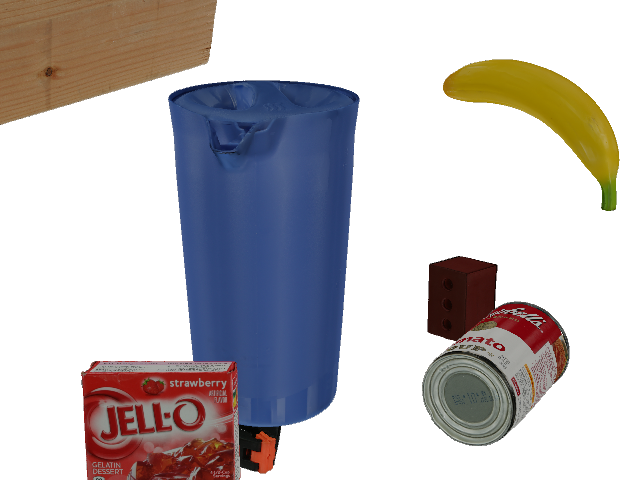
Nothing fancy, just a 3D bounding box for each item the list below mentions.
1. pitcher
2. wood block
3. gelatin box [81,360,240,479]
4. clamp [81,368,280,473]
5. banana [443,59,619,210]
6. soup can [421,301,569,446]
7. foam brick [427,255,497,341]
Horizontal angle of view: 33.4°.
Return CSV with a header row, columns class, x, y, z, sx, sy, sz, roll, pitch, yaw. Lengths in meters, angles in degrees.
class,x,y,z,sx,sy,sz,roll,pitch,yaw
pitcher,-0.037,0.004,0.791,0.149,0.243,0.145,-10,22,-29
wood block,-0.191,-0.173,0.844,0.205,0.091,0.090,-24,54,-36
gelatin box,-0.093,0.109,0.623,0.089,0.073,0.030,0,8,4
clamp,-0.089,0.144,0.930,0.164,0.036,0.210,-6,17,-39
banana,0.170,-0.103,0.844,0.037,0.070,0.198,3,32,-43
soup can,0.120,0.090,0.730,0.069,0.068,0.102,0,16,33
foam brick,0.147,0.061,1.108,0.051,0.078,0.053,-14,20,-42
